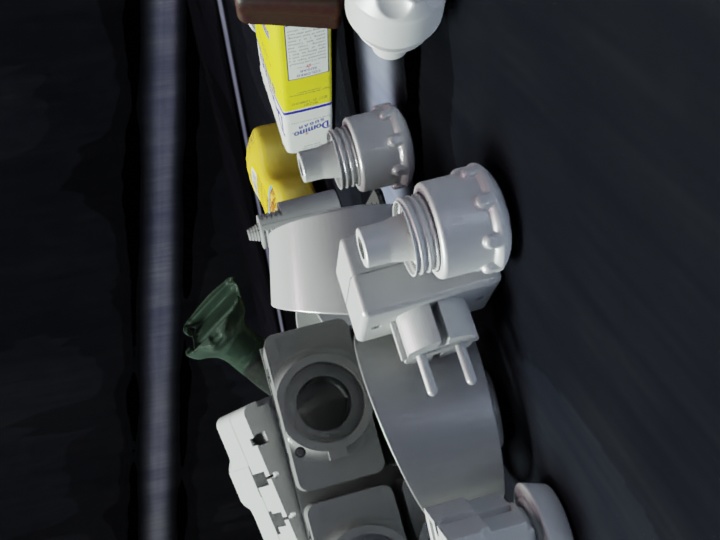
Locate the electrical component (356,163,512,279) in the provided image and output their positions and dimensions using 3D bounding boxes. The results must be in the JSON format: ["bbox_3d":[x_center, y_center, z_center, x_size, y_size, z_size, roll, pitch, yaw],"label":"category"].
[{"bbox_3d":[0.030,-0.017,0.454,0.048,0.062,0.048,166,90,-81],"label":"electrical component"}]

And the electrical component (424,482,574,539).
[{"bbox_3d":[0.064,0.124,0.487,0.066,0.055,0.048,-147,44,-78],"label":"electrical component"}]

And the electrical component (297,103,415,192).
[{"bbox_3d":[-0.003,-0.064,0.594,0.048,0.062,0.048,166,90,-82],"label":"electrical component"}]

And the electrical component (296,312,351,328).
[{"bbox_3d":[-0.015,0.061,0.962,0.099,0.064,0.099,51,153,40],"label":"electrical component"}]

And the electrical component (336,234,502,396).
[{"bbox_3d":[0.031,0.019,0.495,0.047,0.066,0.076,101,153,-72],"label":"electrical component"}]

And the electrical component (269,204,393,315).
[{"bbox_3d":[0.000,0.000,0.574,0.099,0.099,0.064,127,134,-79],"label":"electrical component"}]

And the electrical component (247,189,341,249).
[{"bbox_3d":[-0.057,-0.040,0.928,0.043,0.081,0.043,166,90,-82],"label":"electrical component"}]

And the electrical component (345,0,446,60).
[{"bbox_3d":[0.015,-0.114,0.461,0.062,0.043,0.043,96,159,-70],"label":"electrical component"}]

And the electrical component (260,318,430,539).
[{"bbox_3d":[0.017,0.118,0.618,0.060,0.105,0.186,116,139,-77],"label":"electrical component"}]

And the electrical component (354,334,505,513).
[{"bbox_3d":[0.037,0.075,0.542,0.099,0.064,0.099,169,90,-89],"label":"electrical component"}]

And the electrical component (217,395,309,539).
[{"bbox_3d":[-0.047,0.123,0.674,0.056,0.050,0.089,-31,81,57],"label":"electrical component"}]

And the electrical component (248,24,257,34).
[{"bbox_3d":[-0.075,-0.214,0.896,0.078,0.040,0.040,-120,18,-62],"label":"electrical component"}]
